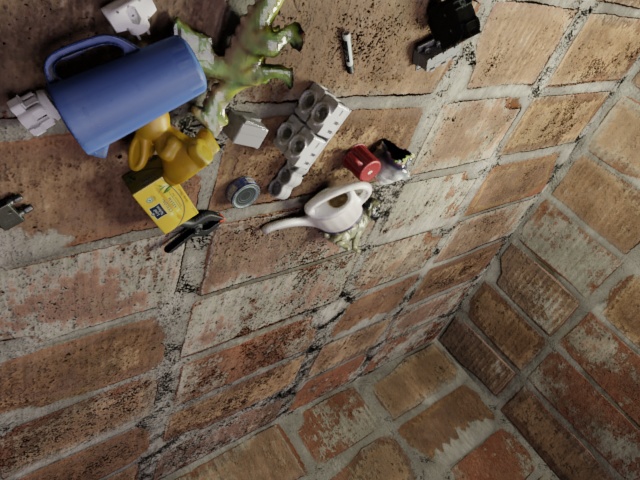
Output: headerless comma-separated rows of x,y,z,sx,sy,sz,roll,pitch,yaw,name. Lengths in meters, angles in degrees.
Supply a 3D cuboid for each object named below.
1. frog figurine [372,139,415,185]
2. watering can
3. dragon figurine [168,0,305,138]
0.212,-0.219,1.616,0.137,0.126,0.156,11,140,-13,frog figurine
0.005,-0.079,1.578,0.347,0.106,0.221,-25,156,7,watering can
-0.169,-0.376,0.989,0.244,0.124,0.400,-12,139,-27,dragon figurine
